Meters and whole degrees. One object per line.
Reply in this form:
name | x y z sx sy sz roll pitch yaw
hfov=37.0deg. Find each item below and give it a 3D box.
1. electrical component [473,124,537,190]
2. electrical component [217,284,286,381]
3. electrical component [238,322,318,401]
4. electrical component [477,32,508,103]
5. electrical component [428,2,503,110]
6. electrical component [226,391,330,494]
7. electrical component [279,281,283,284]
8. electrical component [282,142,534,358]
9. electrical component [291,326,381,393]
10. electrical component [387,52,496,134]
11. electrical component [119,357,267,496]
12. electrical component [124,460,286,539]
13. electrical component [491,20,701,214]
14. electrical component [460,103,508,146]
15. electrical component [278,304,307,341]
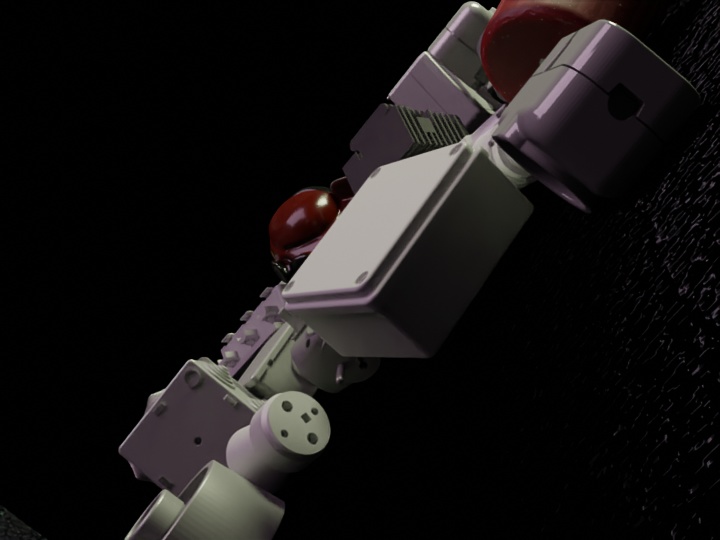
electrical component | 0.092 -0.069 0.621 0.040 0.040 0.078 -53 6 -13
electrical component | -0.076 0.066 0.969 0.079 0.063 0.121 -3 -31 -39
electrical component | -0.061 0.085 0.849 0.099 0.048 0.099 -56 6 -38
electrical component | 0.143 -0.153 0.693 0.138 0.052 0.073 -40 52 29
electrical component | 0.109 -0.169 0.864 0.059 0.095 0.053 -50 5 14
electrical component | -0.048 0.102 0.640 0.055 0.045 0.045 -47 7 43
electrical component | -0.059 0.036 1.109 0.061 0.062 0.096 -49 6 28
electrical component | 0.024 -0.008 0.595 0.108 0.056 0.109 -54 20 -20
electrical component | -0.005 0.044 0.669 0.077 0.044 0.079 -48 14 19
electrical component | 0.084 -0.138 0.928 0.061 0.096 0.062 -50 -24 25
electrical component | -0.110 0.121 0.766 0.099 0.100 0.048 -52 -8 -3
electrical component | -0.098 0.157 0.604 0.108 0.060 0.108 -52 5 6
electrical component | 0.097 -0.064 0.465 0.059 0.054 0.095 -51 5 4
electrical component | 0.094 -0.084 0.729 0.046 0.040 0.040 -45 7 20
electrical component | -0.031 0.045 0.793 0.048 0.062 0.048 -51 5 6
